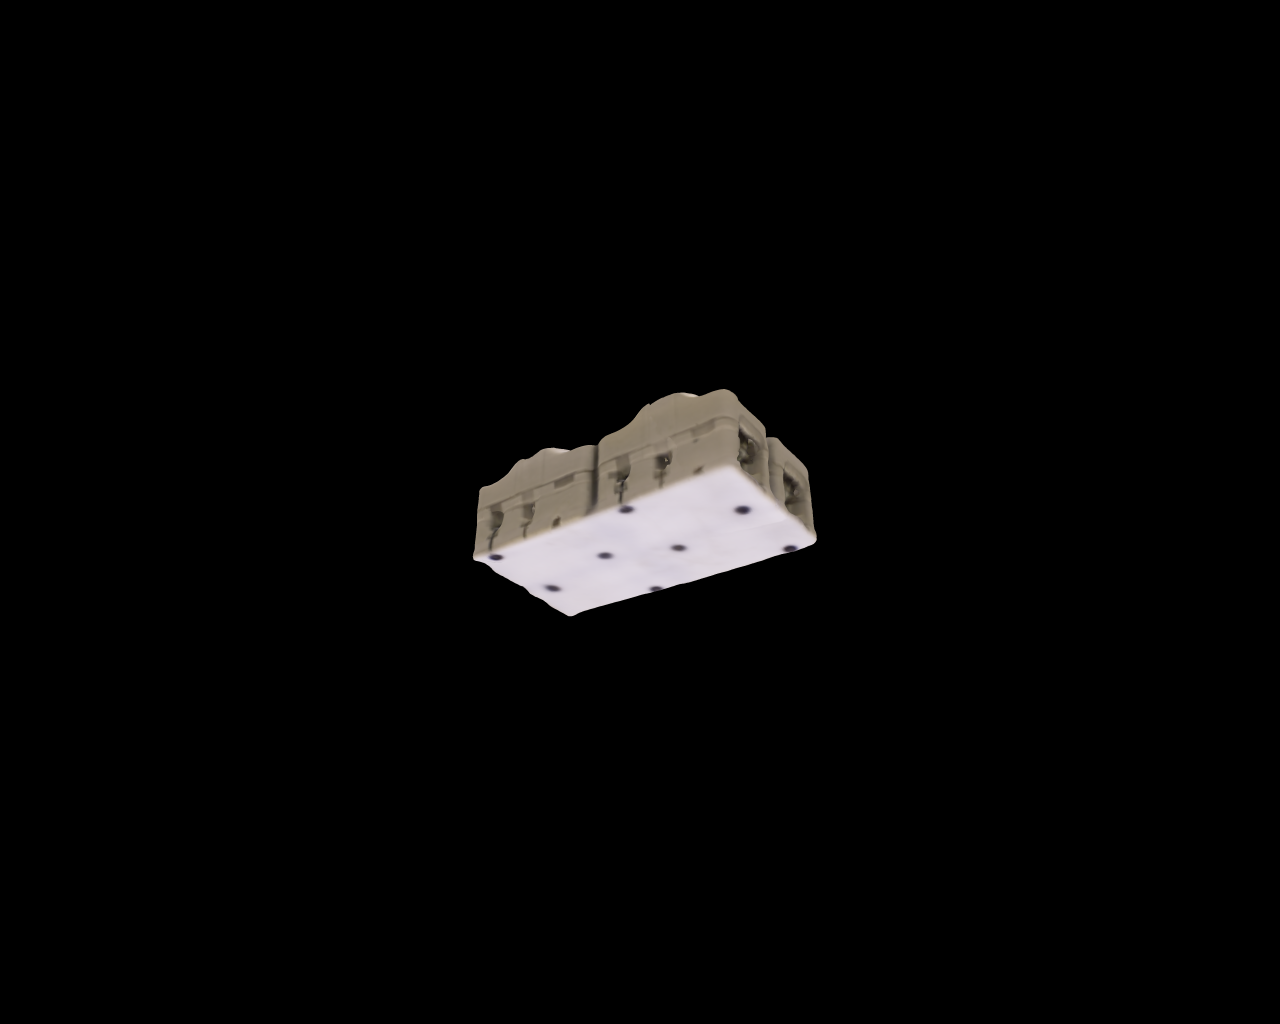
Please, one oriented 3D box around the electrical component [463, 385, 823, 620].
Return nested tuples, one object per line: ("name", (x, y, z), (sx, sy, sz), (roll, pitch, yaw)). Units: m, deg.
("electrical component", (0.001, -0.003, 0.650), (0.186, 0.060, 0.105), (-19, -36, 29))
